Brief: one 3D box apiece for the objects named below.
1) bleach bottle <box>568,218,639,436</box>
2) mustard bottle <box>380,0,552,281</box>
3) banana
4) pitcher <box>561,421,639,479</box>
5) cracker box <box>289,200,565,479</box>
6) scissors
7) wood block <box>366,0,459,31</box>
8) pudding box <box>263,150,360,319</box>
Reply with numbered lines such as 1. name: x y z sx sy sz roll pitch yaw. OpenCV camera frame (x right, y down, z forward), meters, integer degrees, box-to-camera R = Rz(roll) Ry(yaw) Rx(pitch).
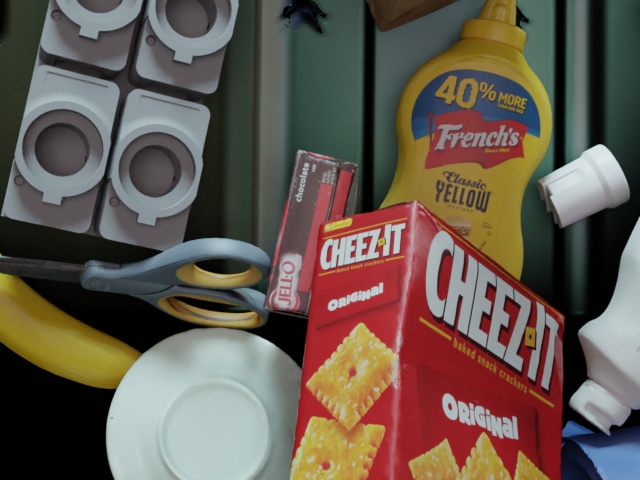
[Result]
1. bleach bottle: 0.222 -0.002 0.609 0.102 0.068 0.251 37 89 1
2. mustard bottle: 0.092 -0.059 0.662 0.096 0.058 0.191 13 87 0
3. banana: -0.185 0.028 0.657 0.069 0.037 0.198 -38 90 -3
4. pitcher: 0.271 0.167 0.626 0.242 0.145 0.149 -11 90 -6
5. cracker box: 0.062 0.111 0.547 0.072 0.164 0.213 -13 57 37
6. scissors: -0.117 0.014 0.624 0.201 0.096 0.016 16 53 -20
7. wood block: 0.068 -0.194 0.590 0.090 0.206 0.091 -24 90 -3
8. pudding box: -0.004 0.001 0.628 0.039 0.113 0.090 13 87 4
